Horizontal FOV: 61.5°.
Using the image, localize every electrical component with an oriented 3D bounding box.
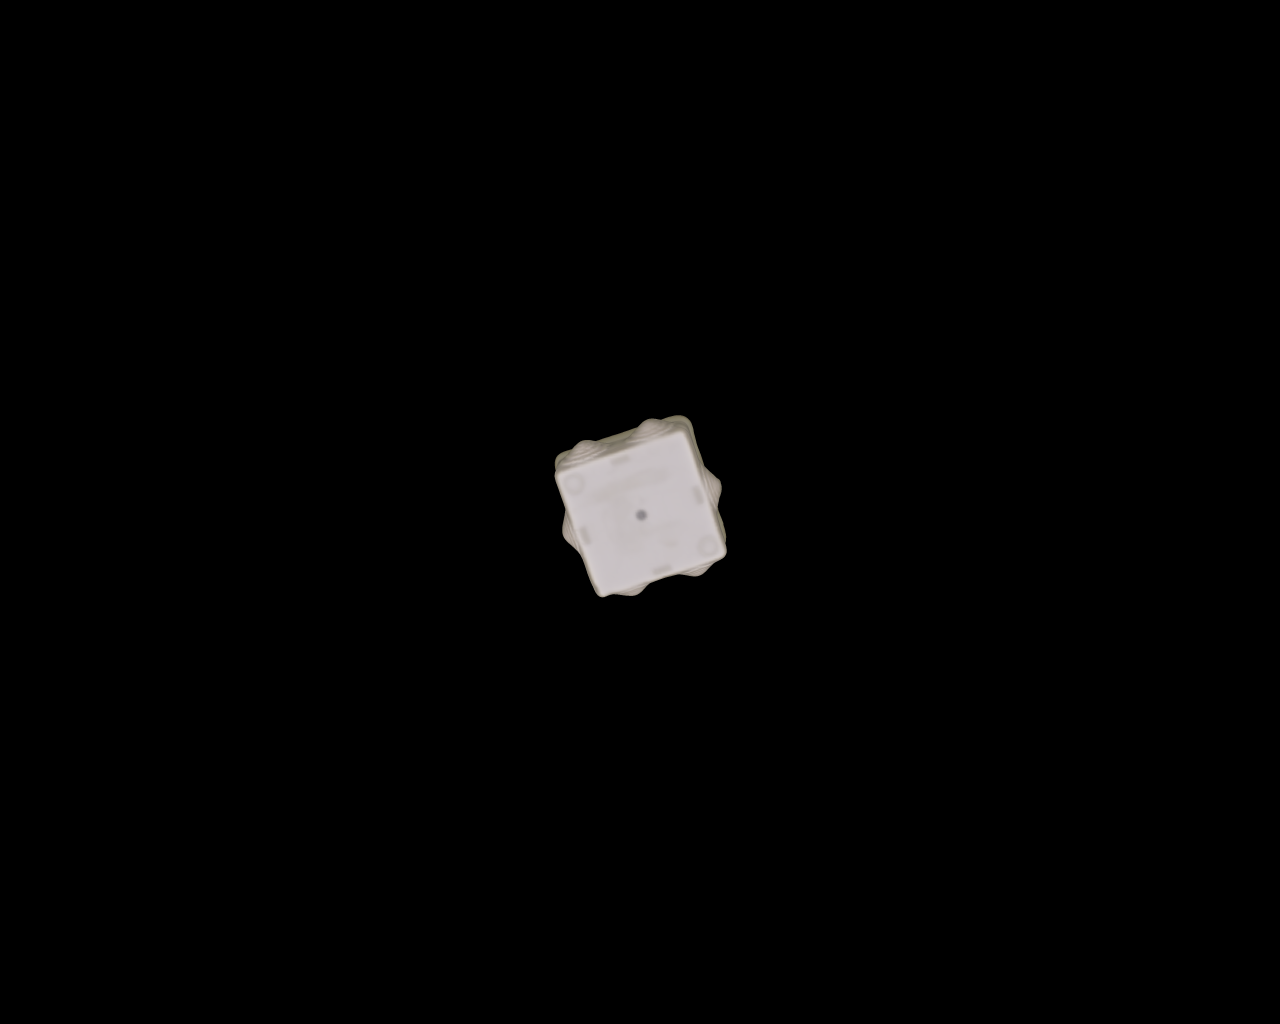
[{"bbox_3d":[0.001,-0.003,0.650,0.100,0.099,0.048,-18,11,4],"label":"electrical component"}]
